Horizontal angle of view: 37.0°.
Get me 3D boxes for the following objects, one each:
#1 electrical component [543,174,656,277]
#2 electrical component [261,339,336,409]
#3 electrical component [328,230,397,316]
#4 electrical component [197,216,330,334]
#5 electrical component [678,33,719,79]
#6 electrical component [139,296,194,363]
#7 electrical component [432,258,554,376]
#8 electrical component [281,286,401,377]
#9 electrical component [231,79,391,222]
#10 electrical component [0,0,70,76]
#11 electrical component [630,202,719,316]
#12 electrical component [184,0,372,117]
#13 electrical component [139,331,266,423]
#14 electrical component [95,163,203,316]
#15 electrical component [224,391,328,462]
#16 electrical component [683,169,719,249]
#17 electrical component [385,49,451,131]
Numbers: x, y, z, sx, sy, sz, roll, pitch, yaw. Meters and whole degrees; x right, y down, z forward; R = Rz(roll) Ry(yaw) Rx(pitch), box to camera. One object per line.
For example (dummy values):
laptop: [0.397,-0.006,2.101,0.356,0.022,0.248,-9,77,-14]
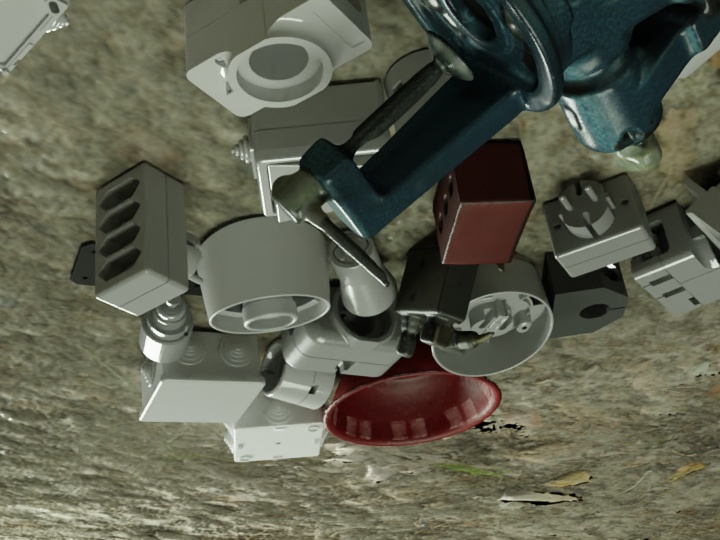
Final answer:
electrical component: [0.165,-0.039,0.768,0.066,0.047,0.077,-21,147,21]
electrical component: [-0.055,0.089,0.929,0.047,0.055,0.055,16,142,-29]
electrical component: [0.000,0.000,0.804,0.044,0.044,0.065,-12,145,8]
electrical component: [-0.070,0.009,0.795,0.099,0.064,0.099,-9,162,-3]
electrical component: [0.181,-0.133,0.616,0.043,0.043,0.081,11,145,-29]
electrical component: [-0.150,0.041,0.838,0.040,0.040,0.078,2,148,-16]
electrical component: [0.104,0.036,0.863,0.099,0.064,0.099,-5,150,-3]
electrical component: [-0.009,0.047,0.868,0.095,0.053,0.059,8,146,-26]
electrical component: [-0.030,-0.070,0.657,0.096,0.061,0.061,-6,150,-3]
electrical component: [-0.179,-0.142,0.501,0.096,0.061,0.062,21,140,-39]
electrical component: [0.250,-0.009,0.836,0.056,0.050,0.089,-25,145,27]
electrical component: [-0.044,-0.124,0.566,0.089,0.055,0.050,-24,146,25]
electrical component: [-0.136,0.091,0.915,0.100,0.048,0.099,4,149,-23]
electrical component: [-0.130,-0.013,0.708,0.047,0.083,0.076,-25,146,27]
electrical component: [-0.079,0.143,1.020,0.100,0.048,0.099,-3,149,-8]
electrical component: [0.297,-0.031,0.789,0.063,0.078,0.121,-49,138,9]
electrical component: [0.045,-0.096,0.643,0.055,0.047,0.055,-6,150,-3]
